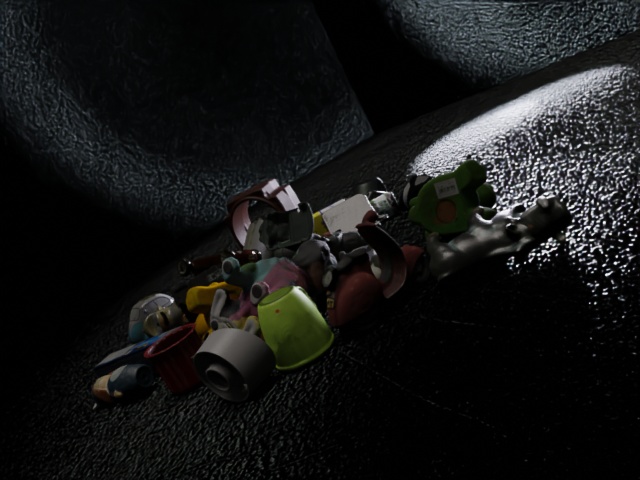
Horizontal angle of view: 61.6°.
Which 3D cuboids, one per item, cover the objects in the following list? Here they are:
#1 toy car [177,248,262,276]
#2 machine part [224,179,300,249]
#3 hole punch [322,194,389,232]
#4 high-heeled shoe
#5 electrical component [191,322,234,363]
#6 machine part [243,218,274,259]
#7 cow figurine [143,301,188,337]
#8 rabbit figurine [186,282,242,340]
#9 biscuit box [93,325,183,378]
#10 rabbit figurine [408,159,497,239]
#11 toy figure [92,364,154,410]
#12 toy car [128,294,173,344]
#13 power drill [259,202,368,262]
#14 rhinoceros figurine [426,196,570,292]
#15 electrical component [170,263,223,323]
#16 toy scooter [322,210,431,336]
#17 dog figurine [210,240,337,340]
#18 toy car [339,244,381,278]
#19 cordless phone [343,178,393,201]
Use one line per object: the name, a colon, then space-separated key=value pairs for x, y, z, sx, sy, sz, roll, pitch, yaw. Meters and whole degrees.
toy car: x=-0.214 y=0.053 z=1.130 sx=0.202 sy=0.053 sz=0.089 roll=-13 pitch=-7 yaw=35
machine part: x=-0.138 y=-0.044 z=1.413 sx=0.201 sy=0.201 sz=0.087 roll=-19 pitch=18 yaw=35
hole punch: x=0.077 y=-0.020 z=1.159 sx=0.142 sy=0.092 sz=0.116 roll=-25 pitch=41 yaw=2
high-heeled shoe: x=0.243 y=-0.077 z=1.106 sx=0.248 sy=0.086 sz=0.145 roll=-41 pitch=30 yaw=48
electrical component: x=-0.144 y=0.171 z=0.797 sx=0.102 sy=0.078 sz=0.045 roll=-30 pitch=10 yaw=37
machine part: x=-0.139 y=0.038 z=1.218 sx=0.079 sy=0.079 sz=0.243 roll=-22 pitch=39 yaw=24
cow figurine: x=-0.289 y=0.154 z=1.168 sx=0.195 sy=0.085 sz=0.127 roll=-24 pitch=-9 yaw=-25
rabbit figurine: x=-0.175 y=0.131 z=0.980 sx=0.162 sy=0.122 sz=0.173 roll=-34 pitch=-6 yaw=-37
biscuit box: x=-0.330 y=0.227 z=1.023 sx=0.203 sy=0.062 sz=0.059 roll=-22 pitch=12 yaw=21
rabbit figurine: x=0.235 y=-0.051 z=0.908 sx=0.159 sy=0.121 sz=0.170 roll=-28 pitch=-9 yaw=36
toy figure: x=-0.364 y=0.261 z=0.969 sx=0.154 sy=0.058 sz=0.064 roll=-23 pitch=-7 yaw=29
toy car: x=-0.385 y=0.179 z=1.258 sx=0.109 sy=0.102 sz=0.162 roll=-13 pitch=21 yaw=49
power drill: x=-0.002 y=-0.003 z=1.011 sx=0.232 sy=0.086 sz=0.207 roll=-14 pitch=-16 yaw=22
rhinoceros figurine: x=0.232 y=-0.001 z=0.711 sx=0.190 sy=0.073 sz=0.112 roll=-27 pitch=10 yaw=6
electrical component: x=-0.217 y=0.123 z=1.065 sx=0.115 sy=0.134 sz=0.058 roll=-28 pitch=49 yaw=-11
toy scooter: x=0.069 y=0.038 z=0.757 sx=0.184 sy=0.135 sz=0.075 roll=-35 pitch=15 yaw=-26
dog figurine: x=-0.058 y=0.092 z=0.887 sx=0.109 sy=0.191 sz=0.219 roll=30 pitch=22 yaw=36
toy car: x=0.072 y=0.047 z=0.906 sx=0.073 sy=0.056 sz=0.202 roll=-22 pitch=9 yaw=7
cordless phone: x=0.087 y=-0.063 z=1.343 sx=0.184 sy=0.088 sz=0.147 roll=-46 pitch=19 yaw=-25
